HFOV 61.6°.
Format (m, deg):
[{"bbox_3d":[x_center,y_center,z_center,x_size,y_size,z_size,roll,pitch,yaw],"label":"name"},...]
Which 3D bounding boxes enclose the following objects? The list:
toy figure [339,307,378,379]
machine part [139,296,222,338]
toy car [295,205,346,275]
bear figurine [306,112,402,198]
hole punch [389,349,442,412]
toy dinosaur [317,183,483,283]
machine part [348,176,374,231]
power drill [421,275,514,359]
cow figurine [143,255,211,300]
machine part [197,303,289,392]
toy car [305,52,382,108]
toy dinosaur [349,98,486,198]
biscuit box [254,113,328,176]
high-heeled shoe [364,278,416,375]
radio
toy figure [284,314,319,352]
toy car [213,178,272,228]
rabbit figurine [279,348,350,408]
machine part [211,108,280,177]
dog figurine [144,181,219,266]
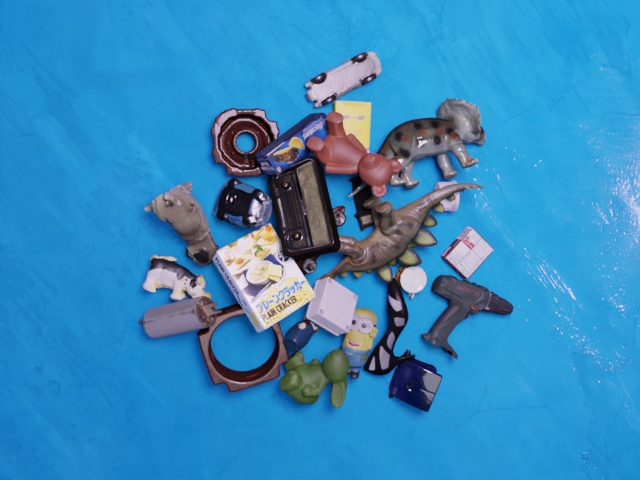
[{"bbox_3d":[0.095,0.263,1.392,0.082,0.089,0.180,10,102,-5],"label":"toy figure"},{"bbox_3d":[-0.335,0.185,1.281,0.243,0.079,0.079,-16,100,25],"label":"machine part"},{"bbox_3d":[-0.003,-0.004,1.343,0.053,0.089,0.202,31,92,-15],"label":"toy car"},{"bbox_3d":[0.084,-0.192,1.247,0.196,0.131,0.120,31,75,26],"label":"bear figurine"},{"bbox_3d":[0.254,0.380,1.426,0.116,0.092,0.142,20,96,-7],"label":"hole punch"},{"bbox_3d":[0.185,-0.020,1.344,0.471,0.105,0.198,-39,117,14],"label":"toy dinosaur"},{"bbox_3d":[0.119,-0.099,1.380,0.084,0.039,0.138,-19,100,2],"label":"machine part"},{"bbox_3d":[0.381,0.210,1.430,0.232,0.086,0.207,30,95,-9],"label":"power drill"},{"bbox_3d":[-0.342,0.097,1.316,0.167,0.068,0.098,17,87,-11],"label":"cow figurine"},{"bbox_3d":[-0.191,0.260,1.344,0.201,0.087,0.201,-17,97,-7],"label":"machine part"},{"bbox_3d":[0.058,-0.397,1.330,0.202,0.056,0.073,-28,106,-4],"label":"toy car"},{"bbox_3d":[0.249,-0.236,1.336,0.405,0.131,0.192,-13,78,-7],"label":"toy dinosaur"},{"bbox_3d":[-0.058,-0.232,1.288,0.203,0.063,0.059,-42,118,-25],"label":"biscuit box"},{"bbox_3d":[0.163,0.229,1.407,0.145,0.086,0.248,-13,92,13],"label":"high-heeled shoe"},{"bbox_3d":[-0.040,-0.072,1.285,0.131,0.073,0.229,-17,74,14],"label":"radio"},{"bbox_3d":[-0.032,0.218,1.353,0.058,0.154,0.064,47,132,1],"label":"toy figure"},{"bbox_3d":[-0.171,-0.080,1.299,0.103,0.162,0.109,22,85,-55],"label":"toy car"},{"bbox_3d":[0.007,0.345,1.342,0.170,0.121,0.159,-32,101,21],"label":"rabbit figurine"},{"bbox_3d":[-0.181,-0.236,1.309,0.179,0.056,0.179,-1,97,-10],"label":"machine part"},{"bbox_3d":[-0.305,-0.027,1.258,0.121,0.172,0.190,-31,93,6],"label":"dog figurine"}]
